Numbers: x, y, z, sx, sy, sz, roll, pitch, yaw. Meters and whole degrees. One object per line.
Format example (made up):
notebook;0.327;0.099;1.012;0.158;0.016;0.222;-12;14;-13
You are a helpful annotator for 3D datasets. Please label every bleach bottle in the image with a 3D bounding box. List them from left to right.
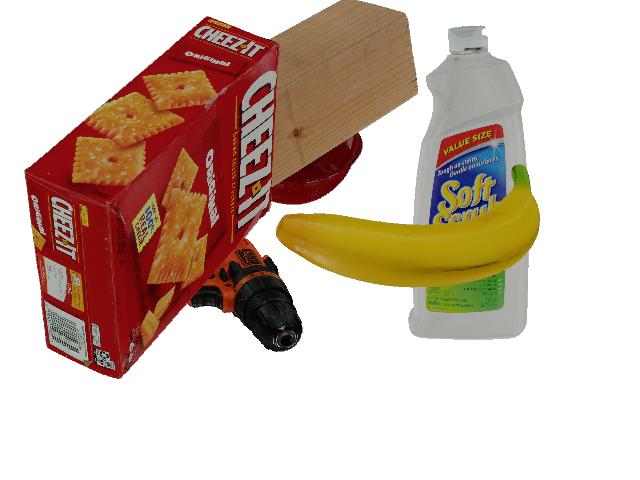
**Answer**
bleach bottle;0.117;-0.047;0.873;0.103;0.251;0.068;-1;15;16

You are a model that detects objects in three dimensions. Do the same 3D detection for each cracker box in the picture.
cracker box;-0.108;-0.032;0.747;0.072;0.164;0.213;23;45;17

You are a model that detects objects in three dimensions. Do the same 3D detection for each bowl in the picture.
bowl;-0.031;-0.090;1.251;0.162;0.055;0.162;-2;36;1

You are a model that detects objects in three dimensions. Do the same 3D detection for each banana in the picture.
banana;0.068;-0.001;0.647;0.197;0.037;0.070;-12;46;-33

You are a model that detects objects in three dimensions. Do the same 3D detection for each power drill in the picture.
power drill;-0.122;0.054;0.951;0.187;0.057;0.185;-4;23;-19

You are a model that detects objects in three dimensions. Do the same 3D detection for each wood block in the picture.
wood block;-0.014;-0.141;1.005;0.205;0.091;0.090;-34;40;-28
